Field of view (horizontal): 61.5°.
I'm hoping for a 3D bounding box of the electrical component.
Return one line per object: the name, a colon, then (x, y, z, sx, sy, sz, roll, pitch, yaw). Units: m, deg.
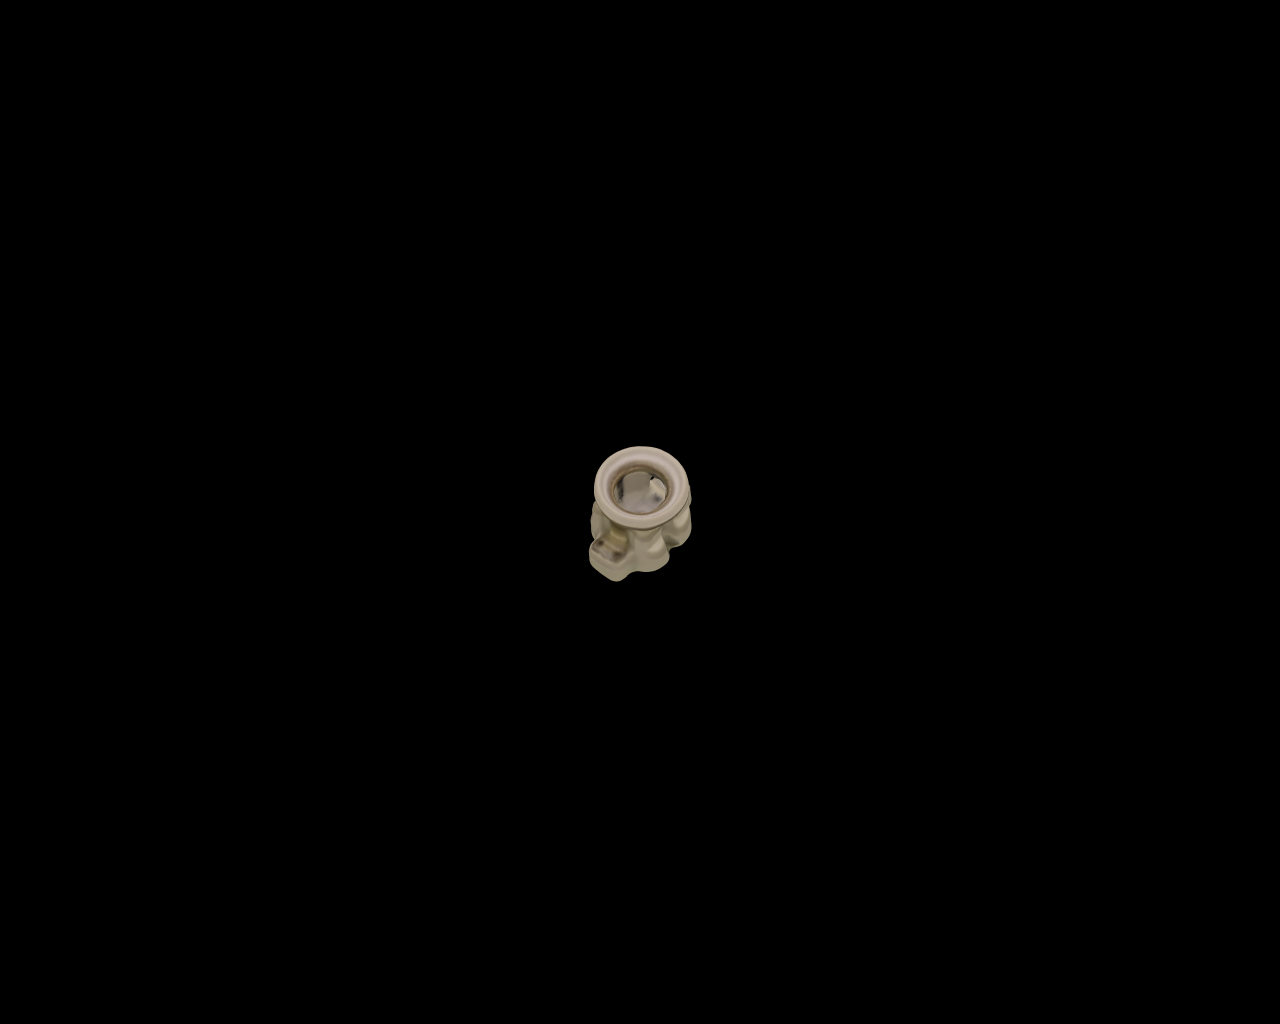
electrical component: (0.001, -0.003, 0.650, 0.058, 0.078, 0.056, 33, -28, 20)
